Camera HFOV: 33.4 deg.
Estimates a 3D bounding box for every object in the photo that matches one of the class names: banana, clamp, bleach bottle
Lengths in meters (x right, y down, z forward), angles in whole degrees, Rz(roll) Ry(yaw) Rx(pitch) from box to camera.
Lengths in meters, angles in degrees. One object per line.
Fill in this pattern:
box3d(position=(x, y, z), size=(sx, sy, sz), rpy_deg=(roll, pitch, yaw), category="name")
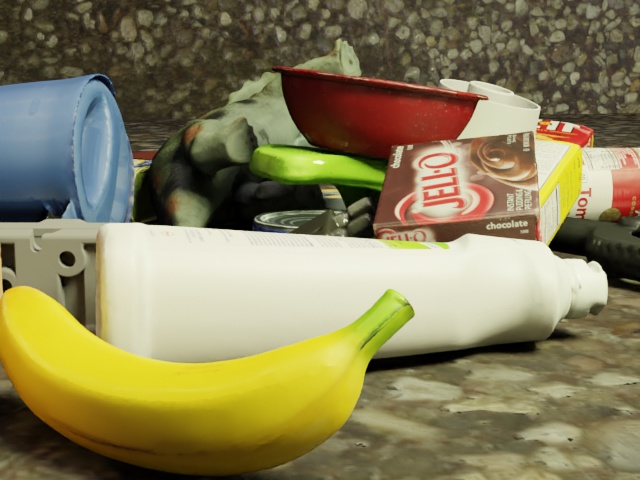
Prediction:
box3d(position=(-0.060, 0.050, 0.387), size=(0.198, 0.037, 0.069), rpy_deg=(0, 42, 34), category="banana")
box3d(position=(0.208, 0.002, 0.729), size=(0.164, 0.036, 0.210), rpy_deg=(-2, 10, 1), category="clamp")
box3d(position=(0.021, 0.026, 0.512), size=(0.250, 0.068, 0.103), rpy_deg=(0, 9, -13), category="bleach bottle")

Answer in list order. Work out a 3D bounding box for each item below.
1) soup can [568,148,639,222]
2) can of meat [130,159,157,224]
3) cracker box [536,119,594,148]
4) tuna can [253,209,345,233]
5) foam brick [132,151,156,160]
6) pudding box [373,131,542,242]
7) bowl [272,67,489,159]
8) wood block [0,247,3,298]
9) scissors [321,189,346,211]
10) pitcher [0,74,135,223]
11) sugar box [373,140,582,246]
box3d(position=(0.238, -0.045, 0.912), size=(0.102, 0.068, 0.068), rpy_deg=(-2, 10, -7), category="soup can")
box3d(position=(-0.185, -0.045, 0.959), size=(0.084, 0.057, 0.102), rpy_deg=(5, 11, 15), category="can of meat")
box3d(position=(0.180, -0.083, 1.066), size=(0.164, 0.072, 0.213), rpy_deg=(10, 15, 17), category="cracker box")
box3d(position=(-0.005, 0.001, 0.745), size=(0.086, 0.034, 0.086), rpy_deg=(0, 10, 0), category="tuna can")
box3d(position=(-0.165, -0.058, 1.054), size=(0.052, 0.051, 0.078), rpy_deg=(-9, 13, -40), category="foam brick")
box3d(position=(0.082, -0.023, 0.621), size=(0.090, 0.039, 0.113), rpy_deg=(-4, 26, 12), category="pudding box")
box3d(position=(0.041, -0.091, 0.792), size=(0.162, 0.055, 0.162), rpy_deg=(8, 8, -1), category="bowl")
box3d(position=(-0.179, 0.025, 0.431), size=(0.090, 0.091, 0.206), rpy_deg=(-2, 9, -14), category="wood block")
box3d(position=(0.081, -0.040, 1.044), size=(0.202, 0.016, 0.096), rpy_deg=(0, 9, 2), category="scissors")
box3d(position=(-0.274, -0.048, 0.811), size=(0.243, 0.145, 0.149), rpy_deg=(-2, -3, 9), category="pitcher")
box3d(position=(0.109, -0.018, 0.710), size=(0.093, 0.048, 0.176), rpy_deg=(5, 28, 27), category="sugar box")
